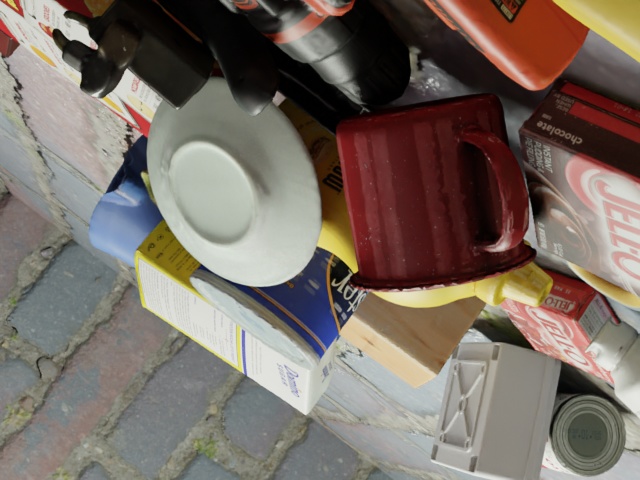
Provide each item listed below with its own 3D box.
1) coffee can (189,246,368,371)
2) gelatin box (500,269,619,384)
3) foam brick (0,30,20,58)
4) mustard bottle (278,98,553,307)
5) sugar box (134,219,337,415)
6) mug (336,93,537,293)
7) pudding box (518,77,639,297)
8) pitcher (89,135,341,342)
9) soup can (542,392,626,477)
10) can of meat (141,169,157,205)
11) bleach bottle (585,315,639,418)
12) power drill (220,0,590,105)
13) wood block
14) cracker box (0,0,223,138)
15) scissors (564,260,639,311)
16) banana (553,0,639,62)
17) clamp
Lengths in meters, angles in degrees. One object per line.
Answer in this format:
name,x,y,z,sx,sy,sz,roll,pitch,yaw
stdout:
coffee can,-0.005,0.001,0.713,0.103,0.140,0.103,34,167,9
gelatin box,0.162,0.054,0.713,0.073,0.030,0.089,23,161,46
foam brick,-0.267,-0.196,0.904,0.051,0.053,0.078,39,168,-13
mustard bottle,0.047,-0.016,0.617,0.192,0.096,0.058,31,164,23
sugar box,-0.069,0.063,0.869,0.176,0.048,0.093,30,150,15
mug,0.058,-0.024,0.509,0.117,0.093,0.081,10,112,66
pudding box,0.143,-0.016,0.493,0.090,0.039,0.113,30,165,29
pitcher,-0.076,0.008,0.986,0.243,0.149,0.145,31,133,10
soup can,0.202,0.160,0.894,0.068,0.068,0.102,38,167,-7
can of meat,-0.093,-0.059,0.863,0.057,0.084,0.102,35,167,7
bleach bottle,0.269,0.126,0.619,0.251,0.068,0.102,36,167,13
power drill,0.021,-0.109,0.446,0.184,0.057,0.188,37,169,-37
wood block,0.020,0.014,0.813,0.206,0.090,0.091,36,166,4
cracker box,-0.135,-0.143,0.708,0.214,0.072,0.164,37,167,2
scissors,0.214,0.051,0.600,0.201,0.016,0.096,40,168,-13
banana,0.145,-0.041,0.372,0.070,0.037,0.197,-20,122,40
clamp,-0.035,-0.107,0.580,0.120,0.039,0.172,27,-158,-52
